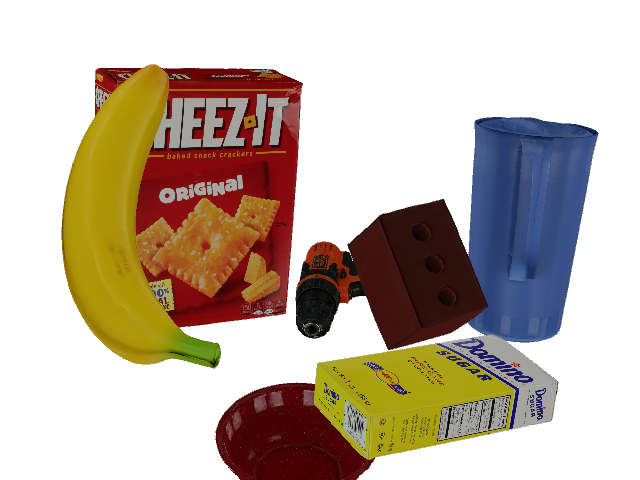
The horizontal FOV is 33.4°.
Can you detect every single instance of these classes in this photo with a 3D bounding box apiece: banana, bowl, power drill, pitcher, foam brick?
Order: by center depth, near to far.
[{"bbox_3d":[-0.101,-0.011,0.556,0.069,0.198,0.037,-8,-33,-10],"label":"banana"},{"bbox_3d":[0.061,0.023,0.683,0.052,0.078,0.051,-14,-14,-29],"label":"foam brick"},{"bbox_3d":[-0.022,0.211,1.055,0.162,0.055,0.162,1,30,0],"label":"bowl"},{"bbox_3d":[0.225,-0.012,1.185,0.149,0.243,0.145,-7,18,-34],"label":"pitcher"},{"bbox_3d":[0.065,0.056,1.241,0.187,0.057,0.184,1,28,5],"label":"power drill"}]

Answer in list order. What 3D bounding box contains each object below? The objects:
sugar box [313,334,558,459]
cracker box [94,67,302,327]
[{"bbox_3d":[0.093,0.122,0.864,0.176,0.048,0.093,-9,26,-25],"label":"sugar box"},{"bbox_3d":[-0.105,-0.035,0.906,0.163,0.214,0.072,-4,20,-27],"label":"cracker box"}]
